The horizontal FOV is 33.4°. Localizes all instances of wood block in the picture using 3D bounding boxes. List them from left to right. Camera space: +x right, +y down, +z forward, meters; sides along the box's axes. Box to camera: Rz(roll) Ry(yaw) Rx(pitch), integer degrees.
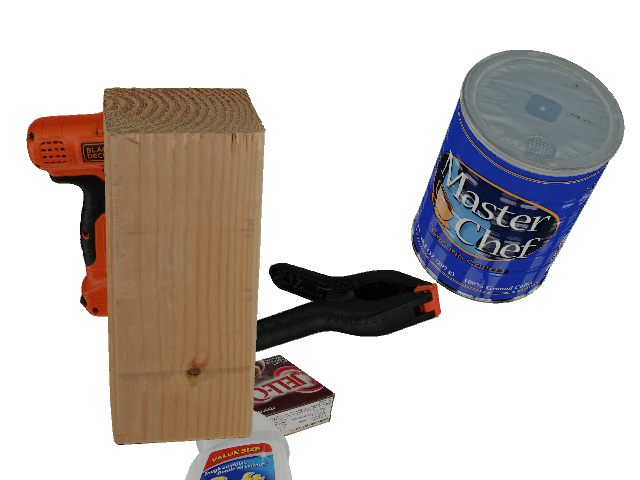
[{"bbox_3d":[-0.088,0.016,0.669,0.090,0.206,0.090,-1,25,-12],"label":"wood block"}]

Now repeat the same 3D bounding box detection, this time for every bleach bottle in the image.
[{"bbox_3d":[-0.070,0.206,0.814,0.102,0.068,0.251,-4,27,-4],"label":"bleach bottle"}]

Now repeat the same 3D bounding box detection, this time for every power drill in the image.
[{"bbox_3d":[-0.149,-0.027,0.927,0.184,0.188,0.057,-2,27,3],"label":"power drill"}]

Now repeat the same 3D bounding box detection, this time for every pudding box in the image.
[{"bbox_3d":[-0.056,0.159,1.064,0.113,0.039,0.090,-13,29,-39],"label":"pudding box"}]

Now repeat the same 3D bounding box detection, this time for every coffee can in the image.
[{"bbox_3d":[0.125,-0.040,0.705,0.102,0.103,0.140,0,-37,-11],"label":"coffee can"}]

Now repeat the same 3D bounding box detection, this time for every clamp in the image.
[{"bbox_3d":[0.012,0.059,0.900,0.172,0.039,0.120,0,36,27],"label":"clamp"}]
